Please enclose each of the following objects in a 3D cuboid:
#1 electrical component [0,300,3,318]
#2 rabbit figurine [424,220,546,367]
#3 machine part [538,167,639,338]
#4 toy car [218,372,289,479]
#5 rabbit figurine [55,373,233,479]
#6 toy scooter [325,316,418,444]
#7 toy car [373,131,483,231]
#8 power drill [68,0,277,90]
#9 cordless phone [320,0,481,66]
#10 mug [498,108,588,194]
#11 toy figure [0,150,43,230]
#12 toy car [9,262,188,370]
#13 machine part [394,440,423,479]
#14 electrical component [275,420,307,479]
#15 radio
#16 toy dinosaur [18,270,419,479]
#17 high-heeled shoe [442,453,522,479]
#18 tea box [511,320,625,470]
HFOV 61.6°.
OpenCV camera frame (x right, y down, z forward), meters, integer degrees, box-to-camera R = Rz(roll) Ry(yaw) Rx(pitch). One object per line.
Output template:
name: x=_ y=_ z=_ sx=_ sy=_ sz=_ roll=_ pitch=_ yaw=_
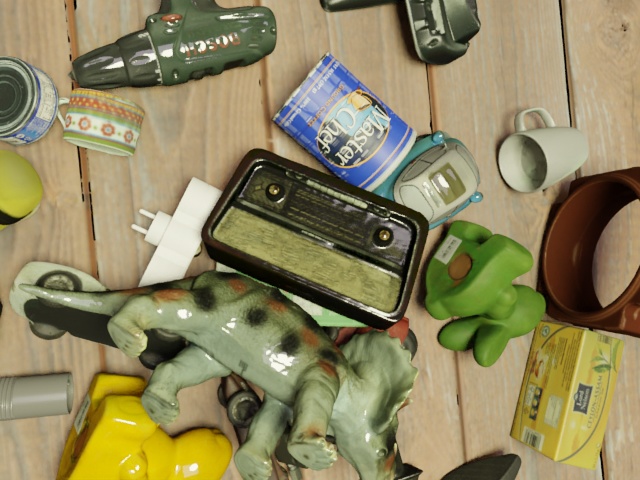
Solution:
electrical component: x=-0.372 y=0.069 z=0.503 sx=0.115 sy=0.134 sz=0.058 roll=1 pitch=54 yaw=-16
rabbit figurine: x=0.223 y=0.081 z=0.681 sx=0.170 sy=0.121 sz=0.159 roll=32 pitch=84 yaw=-28
machine part: x=0.373 y=0.016 z=0.676 sx=0.087 sy=0.201 sz=0.201 roll=11 pitch=86 yaw=-13
toy car: x=-0.067 y=0.241 z=0.607 sx=0.053 sy=0.089 sz=0.202 roll=-17 pitch=92 yaw=-15
rabbit figurine: x=-0.175 y=0.237 z=0.566 sx=0.173 sy=0.122 sz=0.162 roll=23 pitch=76 yaw=-33
toy scooter: x=0.022 y=0.140 z=0.643 sx=0.135 sy=0.075 sz=0.184 roll=43 pitch=82 yaw=-7
toy car: x=0.137 y=-0.069 z=0.664 sx=0.162 sy=0.103 sz=0.109 roll=-35 pitch=97 yaw=-15
power drill: x=-0.169 y=-0.276 z=0.593 sx=0.232 sy=0.086 sz=0.207 roll=-10 pitch=88 yaw=-17
cordless phone: x=0.096 y=-0.289 z=0.679 sx=0.184 sy=0.089 sz=0.146 roll=-11 pitch=93 yaw=-5
mug: x=0.305 y=-0.126 z=0.729 sx=0.107 sy=0.081 sz=0.109 roll=-17 pitch=86 yaw=-27
toy figure: x=-0.362 y=-0.021 z=0.527 sx=0.180 sy=0.089 sz=0.082 roll=-33 pitch=121 yaw=-17
toy car: x=-0.222 y=0.082 z=0.573 sx=0.202 sy=0.073 sz=0.056 roll=20 pitch=40 yaw=-15
machine part: x=0.080 y=0.271 z=0.675 sx=0.084 sy=0.039 sz=0.138 roll=-17 pitch=96 yaw=-7
electrical component: x=-0.030 y=0.240 z=0.629 sx=0.021 sy=0.063 sz=0.094 roll=-20 pitch=96 yaw=-42
radio: x=-0.001 y=-0.002 z=0.600 sx=0.230 sy=0.073 sz=0.131 roll=23 pitch=71 yaw=2
toy dinosaur: x=-0.066 y=0.103 z=0.528 sx=0.405 sy=0.131 sz=0.192 roll=36 pitch=35 yaw=3
high-heeled shoe: x=0.183 y=0.392 z=0.681 sx=0.249 sy=0.086 sz=0.145 roll=-31 pitch=100 yaw=-9
tea box: x=0.326 y=0.200 z=0.714 sx=0.068 sy=0.098 sz=0.169 roll=18 pitch=86 yaw=-14
